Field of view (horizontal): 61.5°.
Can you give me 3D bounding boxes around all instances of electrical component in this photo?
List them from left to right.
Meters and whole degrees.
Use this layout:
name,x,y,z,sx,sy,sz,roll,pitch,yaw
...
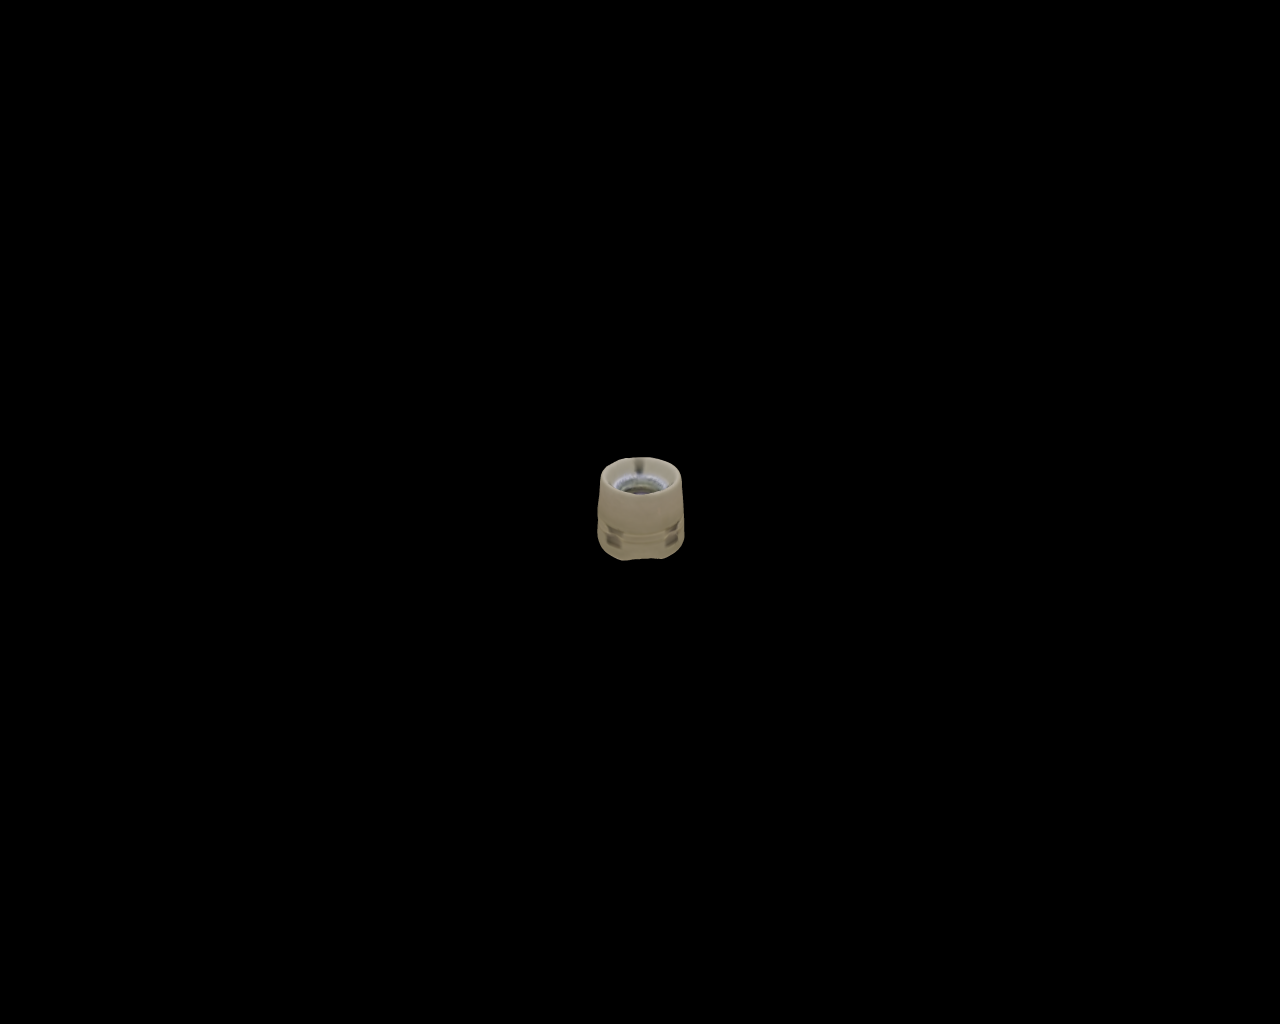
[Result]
name,x,y,z,sx,sy,sz,roll,pitch,yaw
electrical component,0.001,-0.003,0.650,0.055,0.047,0.055,0,32,0
